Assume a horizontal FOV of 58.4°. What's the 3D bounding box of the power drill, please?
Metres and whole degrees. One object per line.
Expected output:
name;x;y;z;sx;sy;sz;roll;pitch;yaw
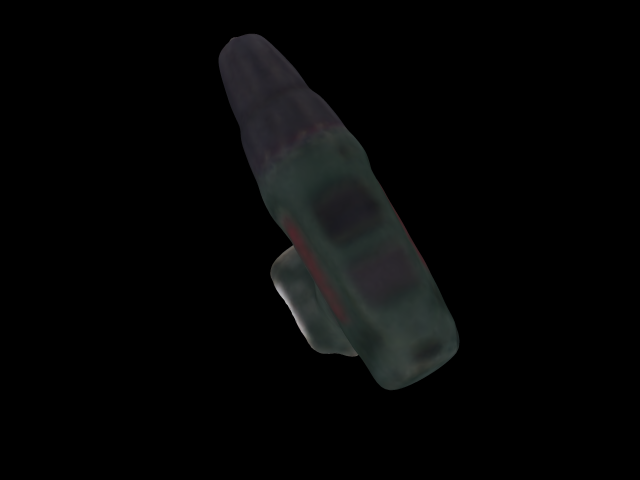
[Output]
power drill;0.004;0.001;0.400;0.076;0.208;0.229;-30;70;-11
